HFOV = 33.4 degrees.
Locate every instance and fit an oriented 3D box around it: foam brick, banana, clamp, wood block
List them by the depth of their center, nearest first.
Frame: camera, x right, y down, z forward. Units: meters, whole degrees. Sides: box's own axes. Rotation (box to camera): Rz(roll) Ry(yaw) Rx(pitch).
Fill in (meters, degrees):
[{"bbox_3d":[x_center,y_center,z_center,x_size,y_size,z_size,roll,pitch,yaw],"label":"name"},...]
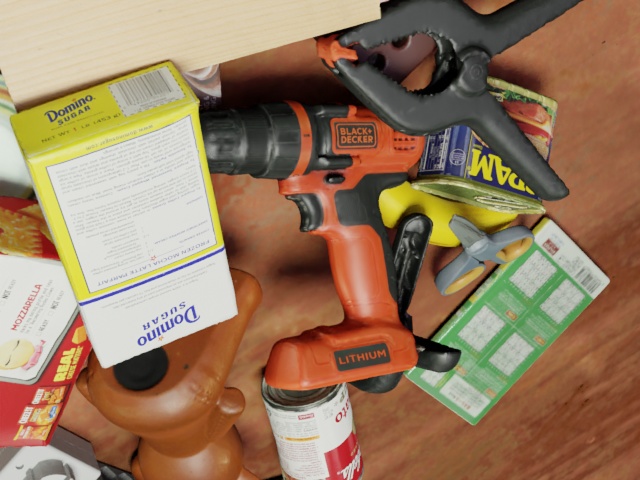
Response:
[{"bbox_3d":[-0.080,-0.151,0.577,0.206,0.090,0.091,-18,137,-10],"label":"wood block"},{"bbox_3d":[0.100,-0.122,0.703,0.209,0.036,0.164,11,99,-25],"label":"clamp"},{"bbox_3d":[0.044,-0.143,0.723,0.078,0.051,0.053,-46,126,4],"label":"foam brick"},{"bbox_3d":[0.053,0.057,0.809,0.039,0.120,0.172,9,157,-22],"label":"clamp"},{"bbox_3d":[0.081,-0.033,0.814,0.197,0.037,0.069,9,87,-31],"label":"banana"}]

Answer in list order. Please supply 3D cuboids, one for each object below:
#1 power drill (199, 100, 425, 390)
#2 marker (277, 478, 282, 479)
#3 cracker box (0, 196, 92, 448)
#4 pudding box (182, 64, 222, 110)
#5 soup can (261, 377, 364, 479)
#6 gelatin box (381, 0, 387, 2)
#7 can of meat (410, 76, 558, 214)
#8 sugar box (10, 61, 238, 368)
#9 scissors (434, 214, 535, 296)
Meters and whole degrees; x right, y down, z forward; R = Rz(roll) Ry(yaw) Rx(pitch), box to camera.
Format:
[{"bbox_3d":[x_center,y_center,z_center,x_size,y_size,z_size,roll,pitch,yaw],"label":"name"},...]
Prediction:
[{"bbox_3d":[-0.005,0.001,0.704,0.184,0.057,0.187,-5,92,-31],"label":"power drill"},{"bbox_3d":[-0.057,0.216,0.894,0.121,0.020,0.020,-12,121,-19],"label":"marker"},{"bbox_3d":[-0.248,0.049,0.656,0.213,0.072,0.164,7,123,-37],"label":"cracker box"},{"bbox_3d":[-0.111,-0.118,0.673,0.090,0.039,0.113,-11,120,-17],"label":"pudding box"},{"bbox_3d":[-0.006,0.149,0.851,0.068,0.069,0.102,-20,123,-14],"label":"soup can"},{"bbox_3d":[0.004,-0.167,0.678,0.089,0.073,0.030,-21,124,-14],"label":"gelatin box"},{"bbox_3d":[0.122,-0.070,0.781,0.101,0.058,0.084,13,84,-31],"label":"can of meat"},{"bbox_3d":[-0.105,-0.009,0.606,0.093,0.048,0.176,-21,142,-15],"label":"sugar box"},{"bbox_3d":[0.104,0.013,0.798,0.096,0.016,0.201,-39,161,24],"label":"scissors"}]
